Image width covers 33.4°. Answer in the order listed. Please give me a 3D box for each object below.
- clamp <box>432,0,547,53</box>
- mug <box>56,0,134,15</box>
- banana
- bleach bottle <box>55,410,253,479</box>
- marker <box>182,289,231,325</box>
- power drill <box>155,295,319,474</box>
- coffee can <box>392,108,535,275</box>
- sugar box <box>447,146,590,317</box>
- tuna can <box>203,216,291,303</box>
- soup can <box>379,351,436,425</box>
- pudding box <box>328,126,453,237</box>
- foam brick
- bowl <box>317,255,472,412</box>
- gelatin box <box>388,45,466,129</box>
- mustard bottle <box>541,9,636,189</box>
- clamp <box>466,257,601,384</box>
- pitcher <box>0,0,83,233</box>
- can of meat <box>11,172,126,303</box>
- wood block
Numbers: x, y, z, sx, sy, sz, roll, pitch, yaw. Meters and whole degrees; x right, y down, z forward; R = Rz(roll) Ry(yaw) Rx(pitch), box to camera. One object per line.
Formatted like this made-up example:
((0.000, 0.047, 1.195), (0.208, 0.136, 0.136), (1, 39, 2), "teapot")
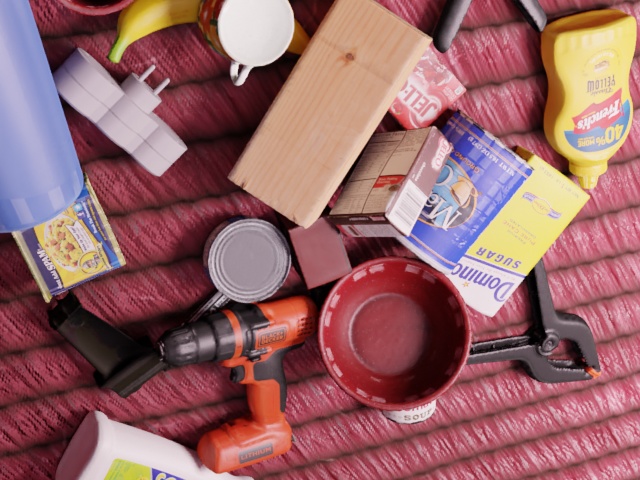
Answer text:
((0.152, -0.264, 1.031), (0.120, 0.039, 0.171), (-24, 116, -14), "clamp")
((-0.188, -0.253, 0.880), (0.093, 0.081, 0.117), (12, 112, -26), "mug")
((-0.099, -0.200, 0.966), (0.197, 0.037, 0.070), (-7, 112, -23), "banana")
((-0.157, 0.268, 1.180), (0.250, 0.068, 0.103), (22, 108, -31), "bleach bottle")
((-0.124, 0.080, 1.118), (0.121, 0.020, 0.020), (-45, 123, 6), "marker")
((-0.089, 0.155, 1.133), (0.184, 0.057, 0.188), (-11, 122, -29), "power drill")
((0.137, -0.049, 1.099), (0.102, 0.103, 0.140), (33, 101, -31), "coffee can")
((0.205, -0.007, 1.178), (0.093, 0.048, 0.176), (32, 100, -23), "sugar box")
((-0.075, 0.019, 1.081), (0.086, 0.034, 0.086), (-3, 99, -18), "tuna can")
((0.099, 0.150, 1.211), (0.068, 0.068, 0.102), (-11, 121, -16), "soup can")
((0.069, -0.057, 1.052), (0.039, 0.090, 0.113), (44, 64, -30), "pudding box")
((-0.007, 0.001, 1.101), (0.051, 0.053, 0.078), (-24, 121, -9), "foam brick")
((0.077, 0.099, 1.130), (0.162, 0.055, 0.162), (0, 83, 0), "bowl")
((0.093, -0.156, 1.069), (0.073, 0.030, 0.089), (-43, 123, 5), "gelatin box")
((0.285, -0.142, 1.134), (0.096, 0.058, 0.191), (-16, 121, -14), "mustard bottle")
((0.267, 0.107, 1.272), (0.209, 0.036, 0.165), (24, 105, -28), "clamp")
((-0.294, -0.130, 0.889), (0.144, 0.149, 0.243), (-29, 128, -22), "pitcher")
((-0.241, -0.004, 1.007), (0.084, 0.057, 0.102), (-24, 123, -10), "can of meat")
((0.011, -0.124, 1.001), (0.091, 0.090, 0.206), (34, 103, 2), "wood block")
